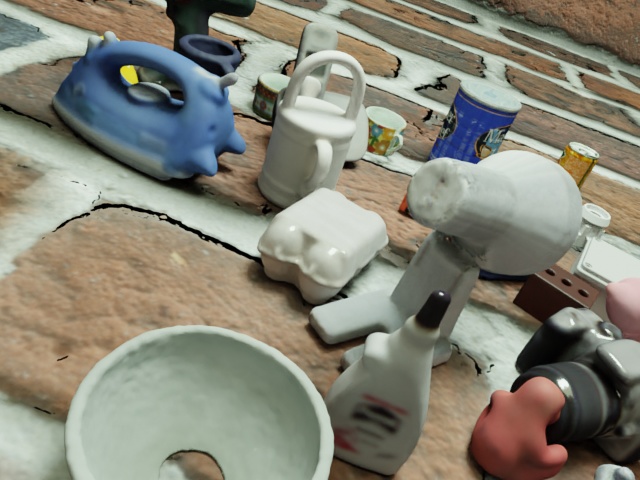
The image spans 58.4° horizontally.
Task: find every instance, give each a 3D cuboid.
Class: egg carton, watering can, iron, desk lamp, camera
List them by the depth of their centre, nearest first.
[{"bbox_3d":[0.122,0.017,0.533,0.204,0.213,0.117,-11,44,-38],"label":"desk lamp"},{"bbox_3d":[0.243,0.129,0.539,0.137,0.101,0.143,1,38,-27],"label":"camera"},{"bbox_3d":[0.006,0.002,0.623,0.107,0.069,0.151,31,35,15],"label":"egg carton"},{"bbox_3d":[-0.215,-0.179,0.698,0.258,0.141,0.119,24,34,6],"label":"iron"},{"bbox_3d":[-0.010,-0.143,0.708,0.101,0.194,0.172,-8,43,-35],"label":"watering can"}]

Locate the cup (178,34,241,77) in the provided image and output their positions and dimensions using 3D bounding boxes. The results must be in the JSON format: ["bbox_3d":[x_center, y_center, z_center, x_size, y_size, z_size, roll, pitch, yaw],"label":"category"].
[{"bbox_3d":[-0.164,-0.240,0.854,0.092,0.095,0.117,-10,44,-37],"label":"cup"}]

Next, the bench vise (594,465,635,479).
[{"bbox_3d":[0.163,0.189,0.305,0.121,0.220,0.207,17,34,-5],"label":"bench vise"}]

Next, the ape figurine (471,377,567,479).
[{"bbox_3d":[0.171,0.152,0.477,0.076,0.092,0.077,3,37,-24],"label":"ape figurine"}]

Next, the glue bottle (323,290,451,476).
[{"bbox_3d":[0.053,0.100,0.414,0.078,0.173,0.037,19,33,-1],"label":"glue bottle"}]

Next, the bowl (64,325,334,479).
[{"bbox_3d":[-0.079,0.140,0.378,0.167,0.075,0.167,14,34,-9],"label":"bowl"}]

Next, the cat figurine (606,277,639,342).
[{"bbox_3d":[0.369,0.094,0.641,0.127,0.118,0.067,30,35,15],"label":"cat figurine"}]

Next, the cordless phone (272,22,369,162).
[{"bbox_3d":[0.014,-0.206,0.819,0.148,0.185,0.094,1,38,-26],"label":"cordless phone"}]

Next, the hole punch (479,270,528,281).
[{"bbox_3d":[0.243,-0.009,0.744,0.109,0.091,0.101,3,37,-24],"label":"hole punch"}]

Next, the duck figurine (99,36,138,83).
[{"bbox_3d":[-0.292,-0.240,0.794,0.077,0.086,0.105,24,34,6],"label":"duck figurine"}]

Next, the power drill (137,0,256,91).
[{"bbox_3d":[-0.212,-0.332,0.855,0.230,0.208,0.075,-9,43,-36],"label":"power drill"}]
